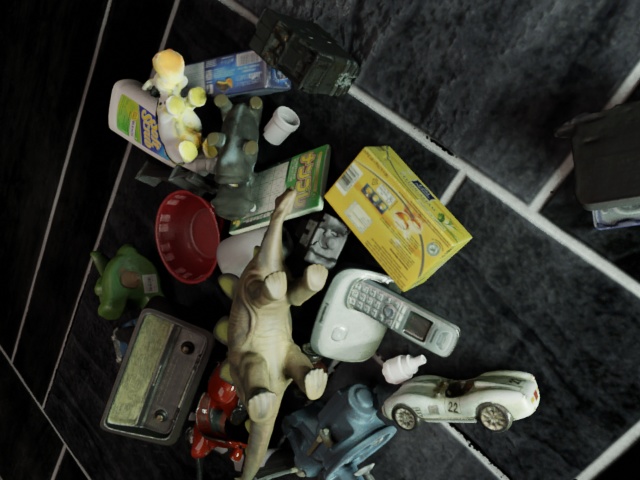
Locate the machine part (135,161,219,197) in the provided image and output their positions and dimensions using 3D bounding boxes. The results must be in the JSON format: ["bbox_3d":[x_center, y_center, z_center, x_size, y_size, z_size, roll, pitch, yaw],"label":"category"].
[{"bbox_3d":[-0.230,-0.098,0.858,0.139,0.084,0.039,12,88,30],"label":"machine part"}]

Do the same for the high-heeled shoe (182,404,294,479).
[{"bbox_3d":[-0.137,0.344,0.946,0.249,0.086,0.145,-17,56,18],"label":"high-heeled shoe"}]

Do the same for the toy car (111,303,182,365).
[{"bbox_3d":[-0.286,0.176,0.977,0.162,0.103,0.109,-10,104,-3],"label":"toy car"}]

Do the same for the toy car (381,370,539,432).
[{"bbox_3d":[0.171,0.201,0.681,0.202,0.073,0.056,-13,94,36],"label":"toy car"}]

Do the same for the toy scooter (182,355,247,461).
[{"bbox_3d":[-0.153,0.287,0.889,0.135,0.075,0.184,17,81,48],"label":"toy scooter"}]

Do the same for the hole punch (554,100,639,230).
[{"bbox_3d":[0.318,-0.073,0.534,0.142,0.092,0.116,-10,63,39],"label":"hole punch"}]

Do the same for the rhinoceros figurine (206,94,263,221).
[{"bbox_3d":[-0.125,-0.124,0.793,0.073,0.112,0.190,4,70,-4],"label":"rhinoceros figurine"}]

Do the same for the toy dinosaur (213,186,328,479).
[{"bbox_3d":[-0.078,0.158,0.738,0.199,0.105,0.470,21,105,61],"label":"toy dinosaur"}]

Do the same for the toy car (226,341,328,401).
[{"bbox_3d":[-0.076,0.180,0.864,0.202,0.053,0.089,20,117,27],"label":"toy car"}]

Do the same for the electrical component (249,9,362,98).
[{"bbox_3d":[-0.025,-0.252,0.715,0.134,0.115,0.058,46,119,18],"label":"electrical component"}]

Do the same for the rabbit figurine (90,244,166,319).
[{"bbox_3d":[-0.392,0.089,1.037,0.170,0.121,0.159,-33,75,50],"label":"rabbit figurine"}]

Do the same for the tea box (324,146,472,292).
[{"bbox_3d":[0.098,-0.031,0.695,0.170,0.068,0.098,52,123,15],"label":"tea box"}]

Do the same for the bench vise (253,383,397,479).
[{"bbox_3d":[0.042,0.329,0.765,0.223,0.129,0.241,-52,60,25],"label":"bench vise"}]

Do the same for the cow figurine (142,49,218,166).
[{"bbox_3d":[-0.220,-0.198,0.819,0.098,0.068,0.167,1,110,50],"label":"cow figurine"}]

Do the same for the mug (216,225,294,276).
[{"bbox_3d":[-0.092,0.027,0.833,0.107,0.080,0.109,-30,74,28],"label":"mug"}]

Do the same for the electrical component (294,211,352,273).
[{"bbox_3d":[-0.002,-0.002,0.767,0.048,0.119,0.074,25,88,-14],"label":"electrical component"}]

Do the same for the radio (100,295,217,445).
[{"bbox_3d":[-0.263,0.221,0.899,0.131,0.073,0.229,21,101,-9],"label":"radio"}]

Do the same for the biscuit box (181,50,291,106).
[{"bbox_3d":[-0.139,-0.248,0.828,0.203,0.063,0.059,2,99,34],"label":"biscuit box"}]

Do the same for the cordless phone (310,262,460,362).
[{"bbox_3d":[0.087,0.122,0.723,0.184,0.089,0.146,29,113,24],"label":"cordless phone"}]

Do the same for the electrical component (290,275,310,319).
[{"bbox_3d":[-0.046,0.094,0.846,0.094,0.021,0.063,-36,77,32],"label":"electrical component"}]
